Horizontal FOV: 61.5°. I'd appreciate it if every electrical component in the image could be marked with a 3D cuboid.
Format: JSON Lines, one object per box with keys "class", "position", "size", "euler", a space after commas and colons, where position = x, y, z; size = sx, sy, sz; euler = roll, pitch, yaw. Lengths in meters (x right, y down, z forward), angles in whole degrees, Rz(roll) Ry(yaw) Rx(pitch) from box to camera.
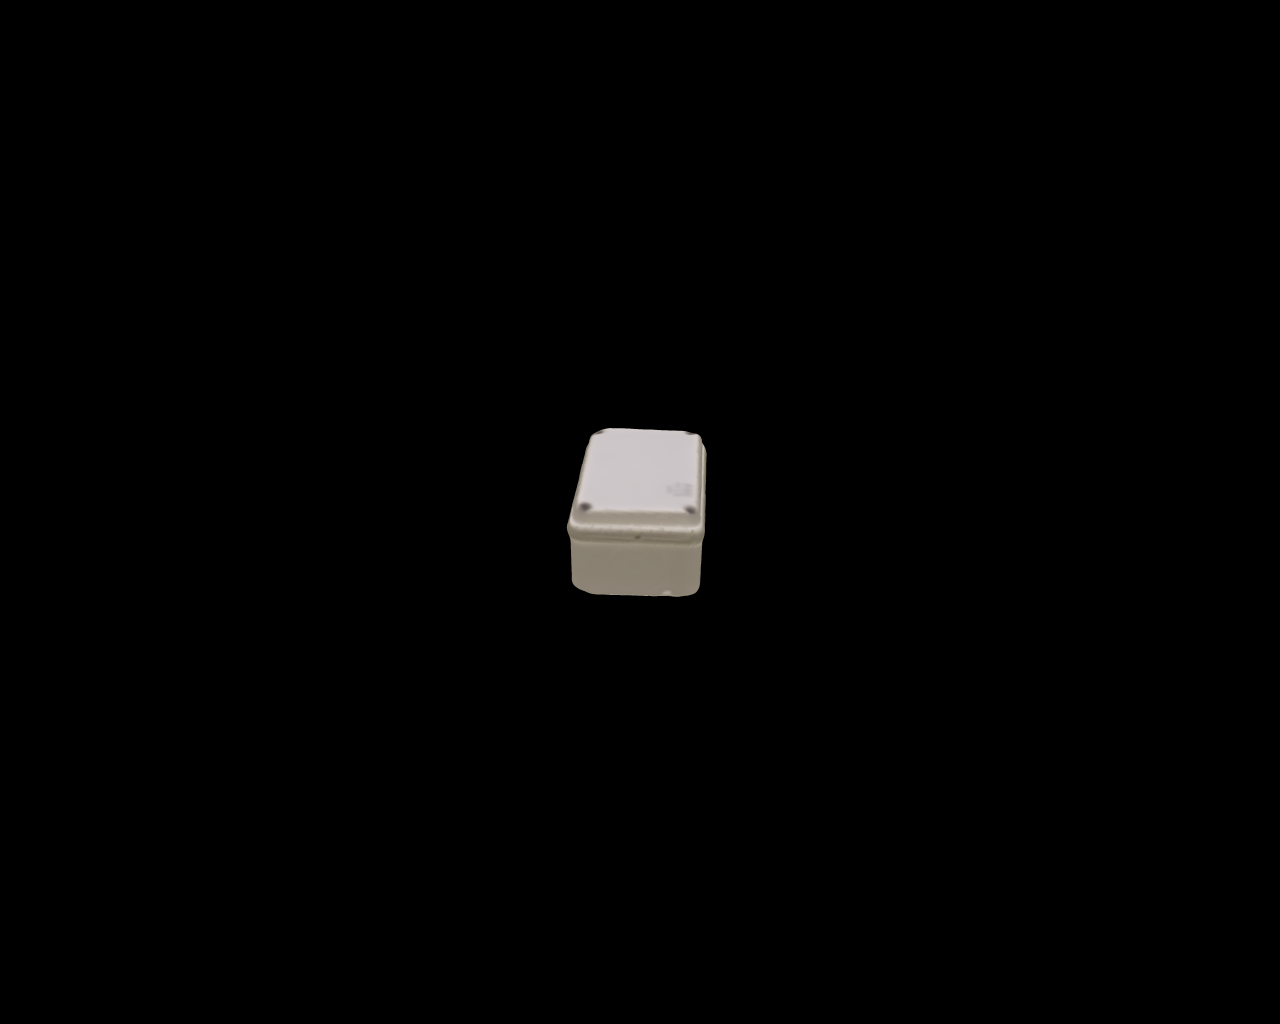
{"class": "electrical component", "position": [0.001, -0.003, 0.650], "size": [0.078, 0.057, 0.113], "euler": [2, 31, 3]}
